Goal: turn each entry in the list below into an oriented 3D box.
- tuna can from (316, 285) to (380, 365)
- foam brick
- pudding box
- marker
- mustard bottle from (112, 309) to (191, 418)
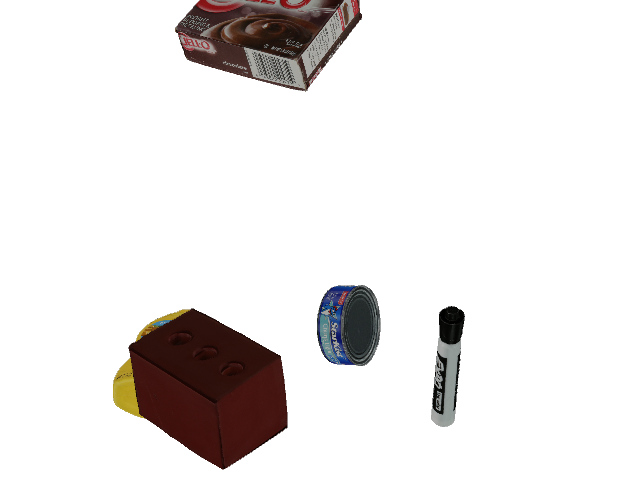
[{"bbox_3d":[0.030,0.090,1.136,0.034,0.086,0.086,-1,0,30],"label":"tuna can"},{"bbox_3d":[-0.065,0.085,0.617,0.078,0.051,0.052,24,38,36],"label":"foam brick"},{"bbox_3d":[-0.038,-0.165,0.806,0.114,0.090,0.039,20,-31,24],"label":"pudding box"},{"bbox_3d":[0.096,0.096,0.806,0.020,0.121,0.020,-1,41,0],"label":"marker"},{"bbox_3d":[-0.170,0.132,1.235,0.096,0.058,0.191,5,26,4],"label":"mustard bottle"}]
